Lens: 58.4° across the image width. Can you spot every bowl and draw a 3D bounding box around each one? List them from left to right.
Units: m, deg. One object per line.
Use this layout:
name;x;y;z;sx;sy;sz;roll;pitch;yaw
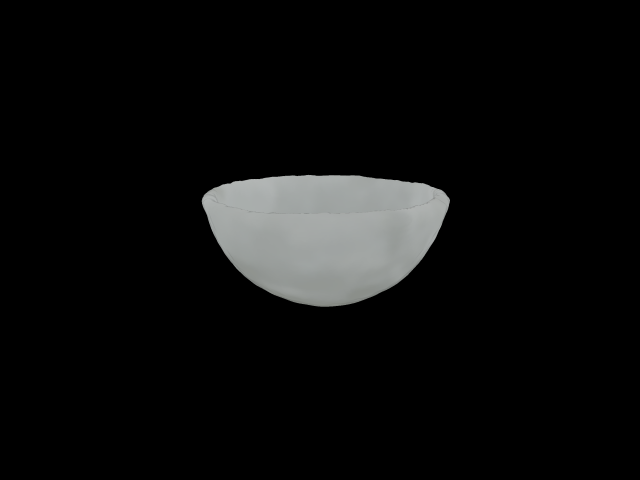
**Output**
bowl;0.004;0.001;0.400;0.167;0.075;0.167;0;15;0
